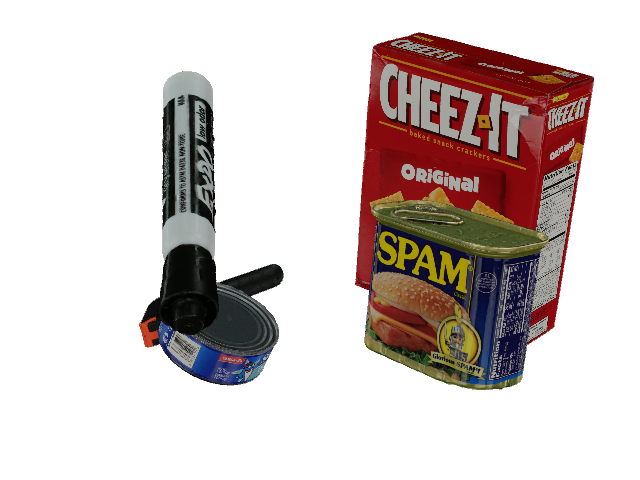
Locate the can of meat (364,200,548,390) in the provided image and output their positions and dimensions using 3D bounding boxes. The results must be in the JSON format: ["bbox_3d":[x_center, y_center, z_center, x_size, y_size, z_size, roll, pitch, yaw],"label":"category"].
[{"bbox_3d":[0.072,0.029,0.604,0.057,0.084,0.102,-9,20,-41],"label":"can of meat"}]

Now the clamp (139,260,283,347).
[{"bbox_3d":[-0.122,0.063,1.157,0.120,0.039,0.171,-5,25,34],"label":"clamp"}]

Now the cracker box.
[{"bbox_3d":[0.113,-0.040,0.845,0.164,0.214,0.071,23,32,36],"label":"cracker box"}]

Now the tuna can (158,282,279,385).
[{"bbox_3d":[-0.076,0.068,0.793,0.086,0.034,0.086,20,26,-11],"label":"tuna can"}]

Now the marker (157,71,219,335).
[{"bbox_3d":[-0.045,-0.016,0.365,0.020,0.020,0.121,0,44,-7],"label":"marker"}]
